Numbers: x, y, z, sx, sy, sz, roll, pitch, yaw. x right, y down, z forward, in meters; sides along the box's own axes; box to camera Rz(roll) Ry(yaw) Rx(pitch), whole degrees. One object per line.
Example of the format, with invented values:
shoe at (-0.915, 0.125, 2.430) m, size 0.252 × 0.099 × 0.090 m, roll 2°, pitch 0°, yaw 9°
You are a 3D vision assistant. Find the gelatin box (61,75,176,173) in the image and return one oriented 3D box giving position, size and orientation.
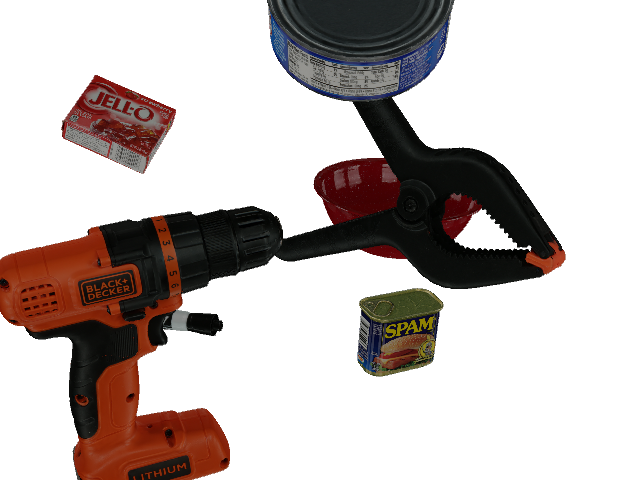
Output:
gelatin box at (-0.196, -0.114, 1.037) m, size 0.089 × 0.073 × 0.030 m, roll 24°, pitch -41°, yaw -2°

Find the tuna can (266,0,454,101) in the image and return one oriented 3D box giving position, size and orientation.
tuna can at (0.018, -0.107, 0.494) m, size 0.086 × 0.086 × 0.034 m, roll 0°, pitch -30°, yaw 1°

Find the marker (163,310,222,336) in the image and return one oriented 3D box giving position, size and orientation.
marker at (-0.141, 0.065, 0.908) m, size 0.121 × 0.020 × 0.020 m, roll 6°, pitch 2°, yaw 16°

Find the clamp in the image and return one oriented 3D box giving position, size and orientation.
clamp at (0.065, -0.037, 0.711) m, size 0.210 × 0.165 × 0.036 m, roll 19°, pitch 21°, yaw 27°

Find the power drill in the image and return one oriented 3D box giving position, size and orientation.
power drill at (-0.107, 0.072, 0.706) m, size 0.184 × 0.188 × 0.057 m, roll -12°, pitch 27°, yaw -13°

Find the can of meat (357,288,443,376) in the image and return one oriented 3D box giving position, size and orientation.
can of meat at (0.096, 0.114, 1.316) m, size 0.101 × 0.084 × 0.057 m, roll -9°, pitch 29°, yaw -25°

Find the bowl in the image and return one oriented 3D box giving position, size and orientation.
bowl at (0.072, -0.026, 1.011) m, size 0.162 × 0.055 × 0.162 m, roll 4°, pitch 25°, yaw -2°
